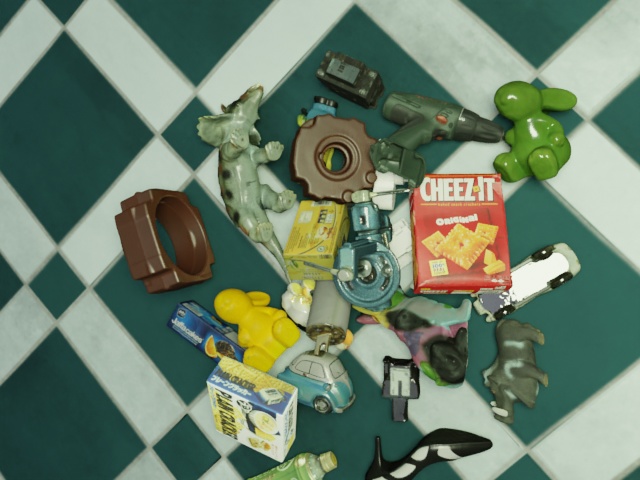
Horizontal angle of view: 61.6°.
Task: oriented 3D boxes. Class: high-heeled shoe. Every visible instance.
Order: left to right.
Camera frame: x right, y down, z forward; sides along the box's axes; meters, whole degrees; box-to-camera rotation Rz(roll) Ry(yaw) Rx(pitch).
[{"bbox_3d":[0.204,0.441,1.020,0.249,0.086,0.145,-6,91,19],"label":"high-heeled shoe"}]

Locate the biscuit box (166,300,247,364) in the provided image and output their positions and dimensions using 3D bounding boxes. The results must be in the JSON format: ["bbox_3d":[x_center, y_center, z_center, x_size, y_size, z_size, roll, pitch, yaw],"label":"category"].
[{"bbox_3d":[-0.226,0.208,1.143,0.203,0.059,0.062,33,98,13],"label":"biscuit box"}]

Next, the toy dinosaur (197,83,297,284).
[{"bbox_3d":[-0.151,-0.111,1.098,0.192,0.131,0.404,9,108,57],"label":"toy dinosaur"}]

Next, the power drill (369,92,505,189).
[{"bbox_3d":[0.202,-0.188,0.982,0.232,0.085,0.207,27,59,18],"label":"power drill"}]

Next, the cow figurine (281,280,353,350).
[{"bbox_3d":[-0.012,0.163,1.079,0.167,0.068,0.098,50,133,12],"label":"cow figurine"}]

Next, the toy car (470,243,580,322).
[{"bbox_3d":[0.376,0.079,0.989,0.202,0.056,0.073,-34,75,15],"label":"toy car"}]

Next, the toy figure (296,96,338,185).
[{"bbox_3d":[-0.013,-0.197,1.078,0.082,0.089,0.180,18,97,19],"label":"toy figure"}]

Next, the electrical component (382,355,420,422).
[{"bbox_3d":[0.160,0.288,1.047,0.075,0.047,0.119,-4,89,15],"label":"electrical component"}]

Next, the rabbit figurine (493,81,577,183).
[{"bbox_3d":[0.377,-0.207,0.942,0.159,0.121,0.170,-35,107,-15],"label":"rabbit figurine"}]

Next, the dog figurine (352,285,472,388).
[{"bbox_3d":[0.167,0.170,1.006,0.219,0.108,0.191,5,63,16],"label":"dog figurine"}]

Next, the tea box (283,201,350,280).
[{"bbox_3d":[-0.002,-0.003,1.032,0.098,0.170,0.068,-1,131,16],"label":"tea box"}]

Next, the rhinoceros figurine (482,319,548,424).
[{"bbox_3d":[0.356,0.241,0.984,0.112,0.073,0.190,3,90,13],"label":"rhinoceros figurine"}]

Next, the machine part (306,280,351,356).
[{"bbox_3d":[0.024,0.109,1.020,0.079,0.079,0.243,1,48,15],"label":"machine part"}]

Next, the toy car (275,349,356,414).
[{"bbox_3d":[-0.005,0.268,1.061,0.162,0.109,0.102,15,98,23],"label":"toy car"}]

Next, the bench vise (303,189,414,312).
[{"bbox_3d":[0.075,0.021,0.913,0.129,0.240,0.223,5,96,21],"label":"bench vise"}]

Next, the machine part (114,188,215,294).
[{"bbox_3d":[-0.312,0.003,1.095,0.087,0.201,0.201,-20,85,15],"label":"machine part"}]

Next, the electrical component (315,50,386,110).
[{"bbox_3d":[0.058,-0.309,1.038,0.115,0.134,0.058,26,95,16],"label":"electrical component"}]

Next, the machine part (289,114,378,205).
[{"bbox_3d":[0.027,-0.152,1.017,0.179,0.056,0.179,0,89,-10],"label":"machine part"}]

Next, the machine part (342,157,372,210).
[{"bbox_3d":[0.067,-0.128,1.083,0.084,0.039,0.138,3,92,19],"label":"machine part"}]

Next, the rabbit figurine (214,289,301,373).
[{"bbox_3d":[-0.132,0.154,1.070,0.173,0.162,0.122,39,101,-10],"label":"rabbit figurine"}]
